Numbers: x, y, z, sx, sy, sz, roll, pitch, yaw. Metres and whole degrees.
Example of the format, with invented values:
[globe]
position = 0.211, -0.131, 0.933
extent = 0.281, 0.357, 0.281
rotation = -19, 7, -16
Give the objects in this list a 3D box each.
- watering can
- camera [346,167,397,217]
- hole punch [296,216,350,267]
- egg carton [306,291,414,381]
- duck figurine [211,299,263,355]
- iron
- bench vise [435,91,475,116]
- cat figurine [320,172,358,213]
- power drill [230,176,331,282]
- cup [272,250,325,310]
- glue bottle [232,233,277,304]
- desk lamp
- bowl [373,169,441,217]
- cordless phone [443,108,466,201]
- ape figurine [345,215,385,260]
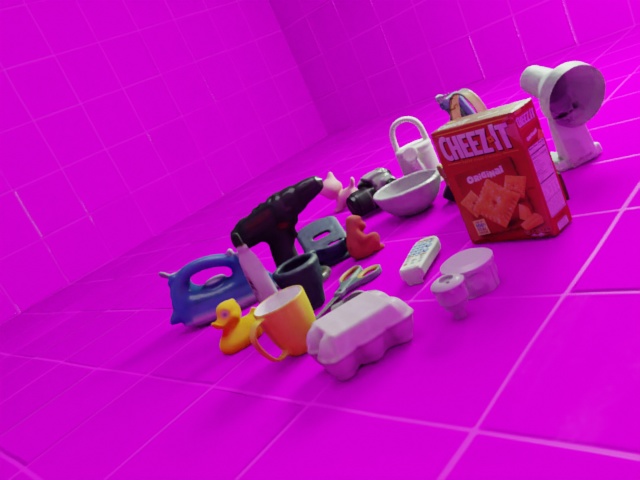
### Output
[watering can]
position = 0.249, -0.229, 1.500
extent = 0.101, 0.194, 0.172
rotation = -26, 15, -2
[camera]
position = 0.130, -0.125, 1.521
extent = 0.137, 0.101, 0.143
rotation = -29, 15, -15
[hole punch]
position = 0.012, 0.005, 1.279
extent = 0.109, 0.091, 0.101
rotation = -27, 15, -6
[egg carton]
position = 0.056, 0.130, 0.807
extent = 0.150, 0.069, 0.107
rotation = -30, 15, -16
[duck figurine]
position = -0.155, 0.149, 1.058
extent = 0.077, 0.086, 0.105
rotation = -8, 23, 49
[iron]
position = -0.225, 0.090, 1.271
extent = 0.258, 0.141, 0.118
rotation = -24, 15, 7
[bench vise]
position = 0.374, -0.277, 1.407
extent = 0.208, 0.220, 0.121
rotation = -31, 16, -22
[cat figurine]
position = 0.056, -0.146, 1.683
extent = 0.127, 0.118, 0.067
rotation = -15, 18, 35
[power drill]
position = -0.061, -0.002, 1.187
extent = 0.229, 0.208, 0.075
rotation = -22, 15, 14
[cup]
position = -0.024, 0.078, 1.072
extent = 0.091, 0.095, 0.118
rotation = -15, 17, 33
[glue bottle]
position = -0.134, 0.062, 1.154
extent = 0.037, 0.173, 0.078
rotation = -31, 16, -21
[desk lamp]
position = 0.483, -0.252, 1.153
extent = 0.118, 0.214, 0.203
rotation = -26, 15, -1
[bowl]
position = 0.214, -0.101, 1.348
extent = 0.167, 0.075, 0.167
rotation = -24, 15, 7
[cordless phone]
position = 0.312, -0.194, 1.288
extent = 0.093, 0.185, 0.148
rotation = -12, 20, 42
[ape figurine]
position = 0.084, -0.011, 1.212
extent = 0.076, 0.092, 0.077
rotation = -28, 15, -10
